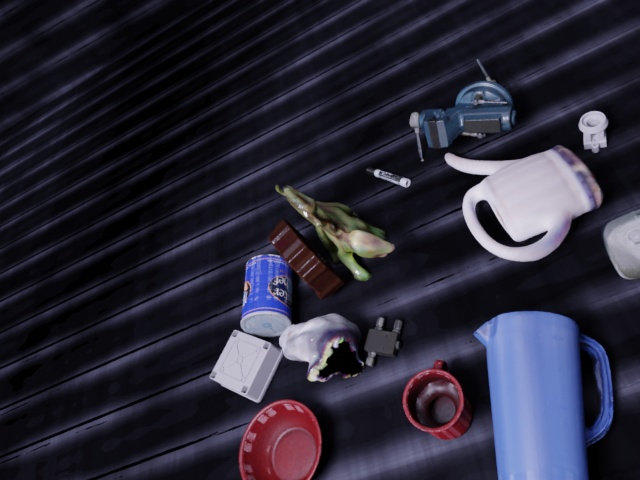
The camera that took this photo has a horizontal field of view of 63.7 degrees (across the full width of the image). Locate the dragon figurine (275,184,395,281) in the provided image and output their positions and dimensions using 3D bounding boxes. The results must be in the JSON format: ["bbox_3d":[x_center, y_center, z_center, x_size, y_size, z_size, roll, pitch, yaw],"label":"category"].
[{"bbox_3d":[0.003,-0.052,1.037,0.415,0.239,0.122,34,85,41],"label":"dragon figurine"}]

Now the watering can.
[{"bbox_3d":[0.361,-0.104,0.944,0.223,0.102,0.356,-25,39,13],"label":"watering can"}]

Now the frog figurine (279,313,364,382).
[{"bbox_3d":[-0.006,0.180,0.952,0.138,0.120,0.161,-20,29,-26],"label":"frog figurine"}]
